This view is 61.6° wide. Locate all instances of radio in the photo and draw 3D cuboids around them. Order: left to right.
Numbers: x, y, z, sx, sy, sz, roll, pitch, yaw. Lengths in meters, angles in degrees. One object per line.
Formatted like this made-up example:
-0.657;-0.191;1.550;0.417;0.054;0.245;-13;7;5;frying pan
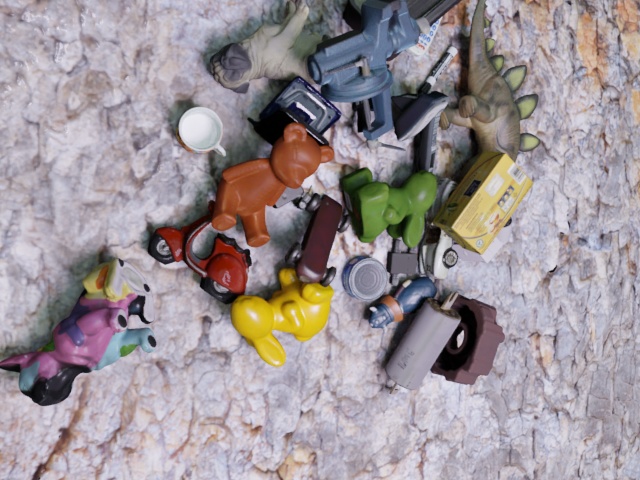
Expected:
0.167;-0.447;0.987;0.229;0.073;0.131;-41;96;-5;radio

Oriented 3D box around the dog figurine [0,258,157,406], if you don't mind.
-0.376;0.146;0.829;0.219;0.192;0.108;-24;142;6;dog figurine

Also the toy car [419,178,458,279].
0.237;-0.023;1.065;0.056;0.074;0.201;4;92;-22;toy car

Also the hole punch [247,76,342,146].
-0.038;-0.204;0.929;0.142;0.116;0.092;33;63;-27;hole punch

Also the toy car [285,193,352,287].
-0.002;-0.003;0.950;0.089;0.053;0.202;30;43;-13;toy car

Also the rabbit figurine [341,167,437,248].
0.146;-0.063;0.996;0.170;0.121;0.158;-19;112;-9;rabbit figurine

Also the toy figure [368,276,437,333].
0.158;0.127;1.054;0.154;0.057;0.064;-29;68;-13;toy figure

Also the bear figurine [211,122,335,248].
-0.073;-0.090;0.873;0.120;0.196;0.132;33;42;-47;bear figurine

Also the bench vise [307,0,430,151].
0.090;-0.267;0.893;0.224;0.129;0.240;-36;133;-24;bench vise

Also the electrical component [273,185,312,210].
-0.060;-0.098;0.962;0.078;0.045;0.102;-26;103;-18;electrical component

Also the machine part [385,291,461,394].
0.197;0.200;1.038;0.079;0.079;0.243;23;105;-21;machine part

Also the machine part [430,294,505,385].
0.276;0.193;1.047;0.056;0.179;0.179;21;86;-24;machine part

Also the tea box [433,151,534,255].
0.304;-0.070;1.000;0.098;0.068;0.169;39;88;-24;tea box

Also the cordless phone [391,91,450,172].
0.188;-0.184;1.013;0.146;0.089;0.184;-36;128;-60;cordless phone

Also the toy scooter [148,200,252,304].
-0.184;0.014;0.910;0.184;0.075;0.135;37;79;-14;toy scooter

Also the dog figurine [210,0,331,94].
-0.073;-0.295;0.927;0.190;0.121;0.172;-41;104;1;dog figurine

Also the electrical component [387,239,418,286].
0.166;0.046;1.071;0.063;0.021;0.094;4;92;-22;electrical component

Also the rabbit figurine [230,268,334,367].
-0.082;0.130;0.933;0.173;0.122;0.162;-2;118;-40;rabbit figurine

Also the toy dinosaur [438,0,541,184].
0.339;-0.261;1.077;0.198;0.105;0.470;-23;111;-25;toy dinosaur

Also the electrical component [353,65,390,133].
0.094;-0.260;0.994;0.048;0.075;0.119;-4;91;-20;electrical component
